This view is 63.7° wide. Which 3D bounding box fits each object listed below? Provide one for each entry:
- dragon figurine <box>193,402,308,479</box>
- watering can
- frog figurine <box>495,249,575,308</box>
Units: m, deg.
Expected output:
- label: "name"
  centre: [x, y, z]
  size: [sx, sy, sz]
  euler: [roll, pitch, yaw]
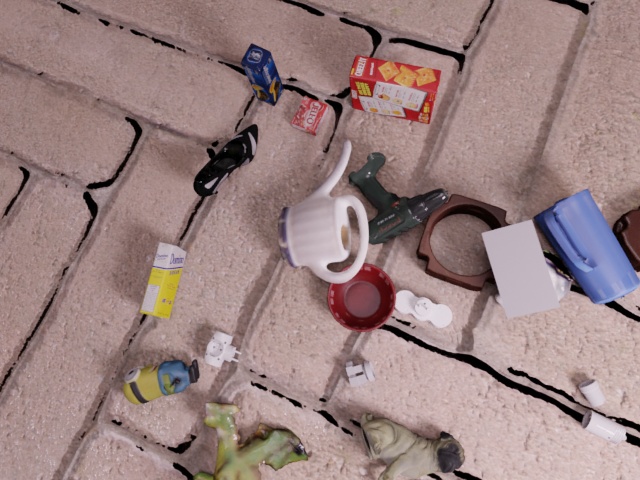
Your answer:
- label: "dragon figurine"
  centre: [-0.132, 0.528, 1.127]
  size: [0.413, 0.120, 0.245]
  euler: [43, 76, 14]
- label: "watering can"
  centre: [0.004, -0.063, 1.252]
  size: [0.223, 0.103, 0.352]
  euler: [-10, 73, 18]
- label: "frog figurine"
  centre: [0.485, 0.101, 1.180]
  size: [0.138, 0.124, 0.156]
  euler: [36, 118, 7]
